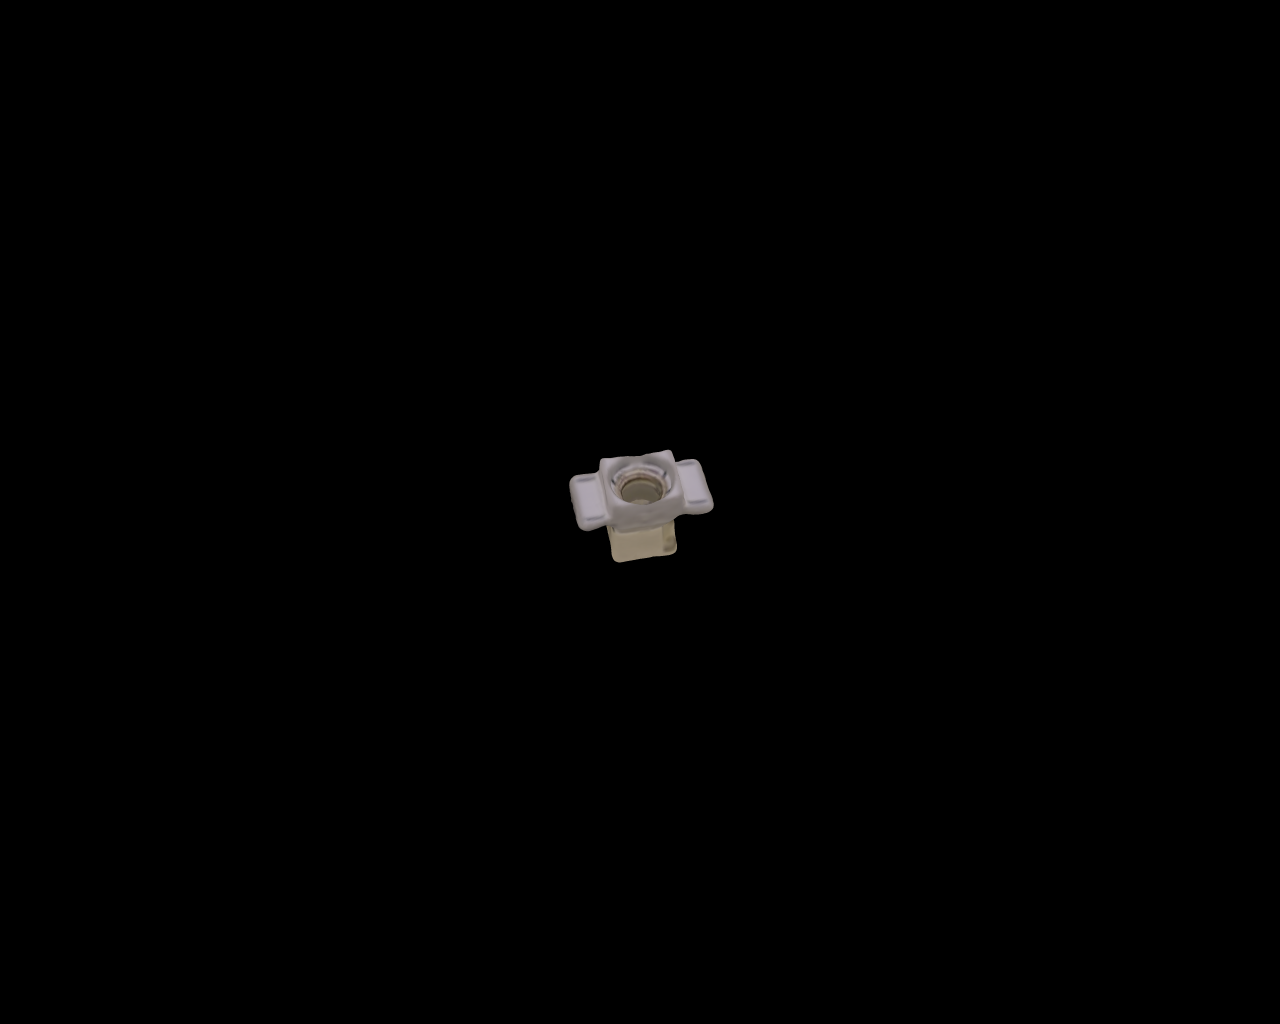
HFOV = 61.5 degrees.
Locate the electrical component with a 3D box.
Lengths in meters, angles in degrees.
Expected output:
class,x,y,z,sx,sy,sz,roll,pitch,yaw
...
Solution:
class,x,y,z,sx,sy,sz,roll,pitch,yaw
electrical component,0.001,-0.003,0.650,0.081,0.042,0.063,-7,-40,-6
